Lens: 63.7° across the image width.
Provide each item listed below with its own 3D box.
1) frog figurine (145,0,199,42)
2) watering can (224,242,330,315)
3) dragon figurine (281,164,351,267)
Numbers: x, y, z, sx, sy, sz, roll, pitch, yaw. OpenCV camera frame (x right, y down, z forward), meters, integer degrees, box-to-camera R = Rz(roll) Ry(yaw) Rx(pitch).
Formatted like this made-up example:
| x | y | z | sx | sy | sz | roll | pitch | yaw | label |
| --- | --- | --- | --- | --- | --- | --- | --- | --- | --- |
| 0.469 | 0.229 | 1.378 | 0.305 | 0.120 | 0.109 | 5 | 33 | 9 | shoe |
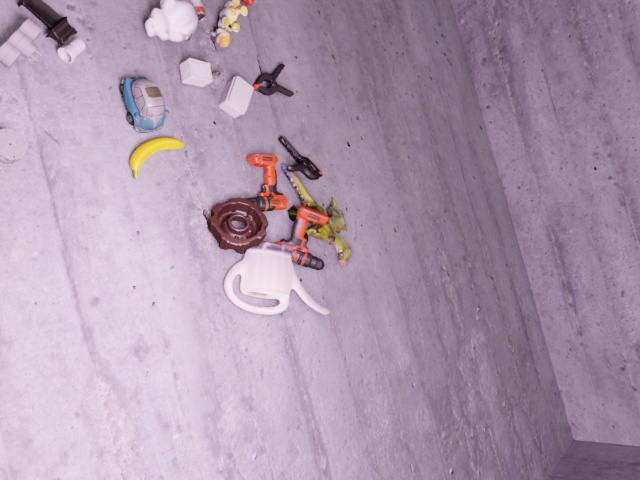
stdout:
| x | y | z | sx | sy | sz | roll | pitch | yaw | label |
| --- | --- | --- | --- | --- | --- | --- | --- | --- | --- |
| -0.443 | -0.659 | 1.530 | 0.161 | 0.123 | 0.135 | -33 | 122 | -56 | frog figurine |
| -0.125 | 0.122 | 1.597 | 0.347 | 0.103 | 0.227 | 10 | 72 | -23 | watering can |
| 0.006 | -0.092 | 1.836 | 0.244 | 0.121 | 0.412 | -15 | 81 | -63 | dragon figurine |
